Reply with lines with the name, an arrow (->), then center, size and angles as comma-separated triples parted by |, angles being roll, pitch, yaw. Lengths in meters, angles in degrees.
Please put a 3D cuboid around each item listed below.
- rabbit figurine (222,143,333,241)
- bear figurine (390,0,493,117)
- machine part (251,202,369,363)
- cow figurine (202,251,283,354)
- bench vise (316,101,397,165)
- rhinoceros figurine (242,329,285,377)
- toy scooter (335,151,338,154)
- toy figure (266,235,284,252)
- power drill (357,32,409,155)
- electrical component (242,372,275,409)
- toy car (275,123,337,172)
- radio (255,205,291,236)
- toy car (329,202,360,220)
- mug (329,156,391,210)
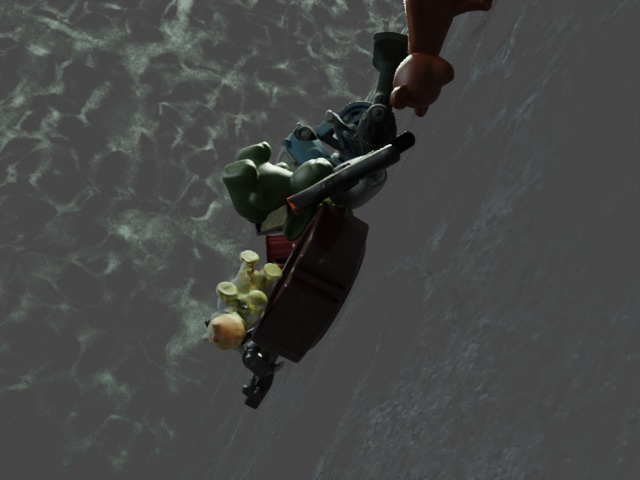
rabbit figurine -> -0.057, -0.079, 0.895 | 0.121, 0.170, 0.158 | -60, -37, -62
bear figurine -> 0.173, -0.287, 0.796 | 0.132, 0.120, 0.195 | 3, 89, 39
machine part -> -0.013, 0.062, 0.789 | 0.201, 0.087, 0.201 | -58, 8, 38
cow figurine -> -0.113, 0.098, 0.726 | 0.167, 0.068, 0.098 | -64, -1, -54
bench vise -> 0.049, -0.205, 1.114 | 0.224, 0.129, 0.240 | -34, -17, 18
rhinoceros figurine -> -0.076, 0.162, 0.906 | 0.112, 0.073, 0.190 | -31, 11, 28
toy scooter -> 0.092, -0.228, 1.322 | 0.184, 0.075, 0.135 | -48, 14, 56
toy figure -> -0.048, 0.020, 1.255 | 0.082, 0.089, 0.180 | -49, -11, 25
power drill -> 0.113, -0.247, 0.928 | 0.232, 0.086, 0.207 | 71, -157, -76
electrical component -> -0.111, 0.248, 0.952 | 0.078, 0.045, 0.102 | -57, 7, 27
toy car -> -0.028, -0.131, 1.008 | 0.103, 0.162, 0.109 | -30, -30, -1
radio -> -0.084, -0.085, 1.170 | 0.230, 0.073, 0.131 | -11, 88, 65
toy car -> 0.000, 0.019, 0.936 | 0.201, 0.073, 0.056 | -57, 4, 37
mug -> 0.076, -0.103, 0.900 | 0.109, 0.080, 0.107 | -26, 3, -20
